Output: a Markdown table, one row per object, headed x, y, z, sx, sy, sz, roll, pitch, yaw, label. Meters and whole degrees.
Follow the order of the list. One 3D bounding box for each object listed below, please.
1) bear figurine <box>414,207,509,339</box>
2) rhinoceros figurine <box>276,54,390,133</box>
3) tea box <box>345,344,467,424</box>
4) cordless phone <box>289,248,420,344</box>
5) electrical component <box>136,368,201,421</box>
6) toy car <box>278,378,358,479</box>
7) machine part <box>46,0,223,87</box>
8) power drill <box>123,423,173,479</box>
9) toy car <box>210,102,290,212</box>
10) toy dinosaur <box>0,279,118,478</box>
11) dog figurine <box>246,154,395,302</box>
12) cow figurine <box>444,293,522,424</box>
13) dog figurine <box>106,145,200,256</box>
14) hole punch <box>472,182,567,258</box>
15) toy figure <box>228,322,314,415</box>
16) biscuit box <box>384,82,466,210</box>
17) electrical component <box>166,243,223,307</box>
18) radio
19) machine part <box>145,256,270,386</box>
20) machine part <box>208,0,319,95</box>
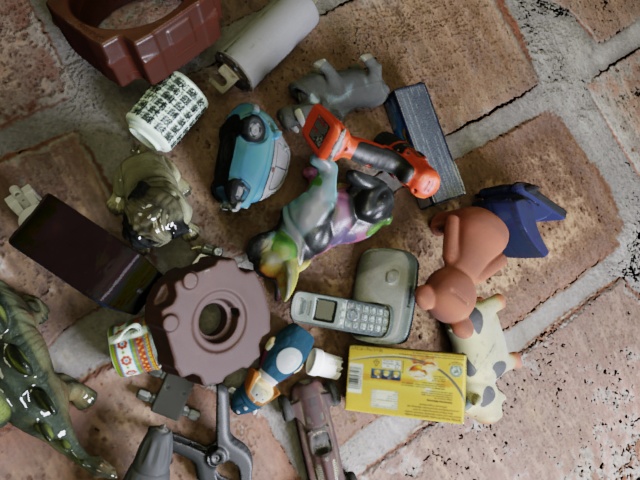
| x | y | z | sx | sy | sz | roll | pitch | yaw | label |
| --- | --- | --- | --- | --- | --- | --- | --- | --- | --- |
| 0.210 | 0.048 | 0.828 | 0.120 | 0.132 | 0.196 | 33 | 74 | -7 | bear figurine |
| 0.018 | -0.230 | 0.864 | 0.190 | 0.073 | 0.112 | -21 | 98 | -17 | rhinoceros figurine |
| 0.127 | 0.206 | 0.786 | 0.170 | 0.068 | 0.098 | 4 | 80 | 15 | tea box |
| 0.051 | 0.077 | 0.817 | 0.184 | 0.089 | 0.146 | 11 | 79 | -7 | cordless phone |
| -0.208 | 0.218 | 0.762 | 0.094 | 0.021 | 0.063 | 26 | 76 | -8 | electrical component |
| 0.001 | 0.304 | 0.784 | 0.089 | 0.053 | 0.202 | -10 | 83 | -18 | toy car |
| -0.257 | -0.325 | 0.766 | 0.202 | 0.087 | 0.201 | 39 | 70 | 19 | machine part |
| -0.174 | 0.379 | 0.700 | 0.207 | 0.086 | 0.232 | 26 | 88 | -12 | power drill |
| -0.096 | -0.117 | 0.802 | 0.103 | 0.109 | 0.161 | 9 | 88 | -30 | toy car |
| -0.392 | 0.108 | 0.645 | 0.105 | 0.198 | 0.471 | -38 | 93 | -19 | toy dinosaur |
| -0.002 | -0.002 | 0.804 | 0.191 | 0.108 | 0.219 | 22 | 80 | -12 | dog figurine |
| 0.244 | 0.191 | 0.843 | 0.127 | 0.085 | 0.194 | -11 | 87 | -21 | cow figurine |
| -0.227 | -0.067 | 0.715 | 0.121 | 0.190 | 0.172 | -30 | 88 | -16 | dog figurine |
| 0.314 | -0.030 | 0.874 | 0.115 | 0.142 | 0.092 | 31 | 80 | -19 | hole punch |
| -0.072 | 0.191 | 0.781 | 0.064 | 0.057 | 0.154 | 38 | 76 | 8 | toy figure |
| 0.171 | -0.156 | 0.891 | 0.063 | 0.059 | 0.202 | -17 | 86 | -14 | biscuit box |
| -0.175 | 0.054 | 0.783 | 0.078 | 0.045 | 0.102 | 45 | 74 | -2 | electrical component |
| -0.278 | 0.027 | 0.670 | 0.131 | 0.229 | 0.073 | 35 | 75 | -1 | radio |
| -0.148 | 0.108 | 0.737 | 0.179 | 0.056 | 0.179 | -2 | 92 | -42 | machine part |
| -0.081 | -0.317 | 0.846 | 0.079 | 0.079 | 0.243 | 41 | 74 | -5 | machine part |
